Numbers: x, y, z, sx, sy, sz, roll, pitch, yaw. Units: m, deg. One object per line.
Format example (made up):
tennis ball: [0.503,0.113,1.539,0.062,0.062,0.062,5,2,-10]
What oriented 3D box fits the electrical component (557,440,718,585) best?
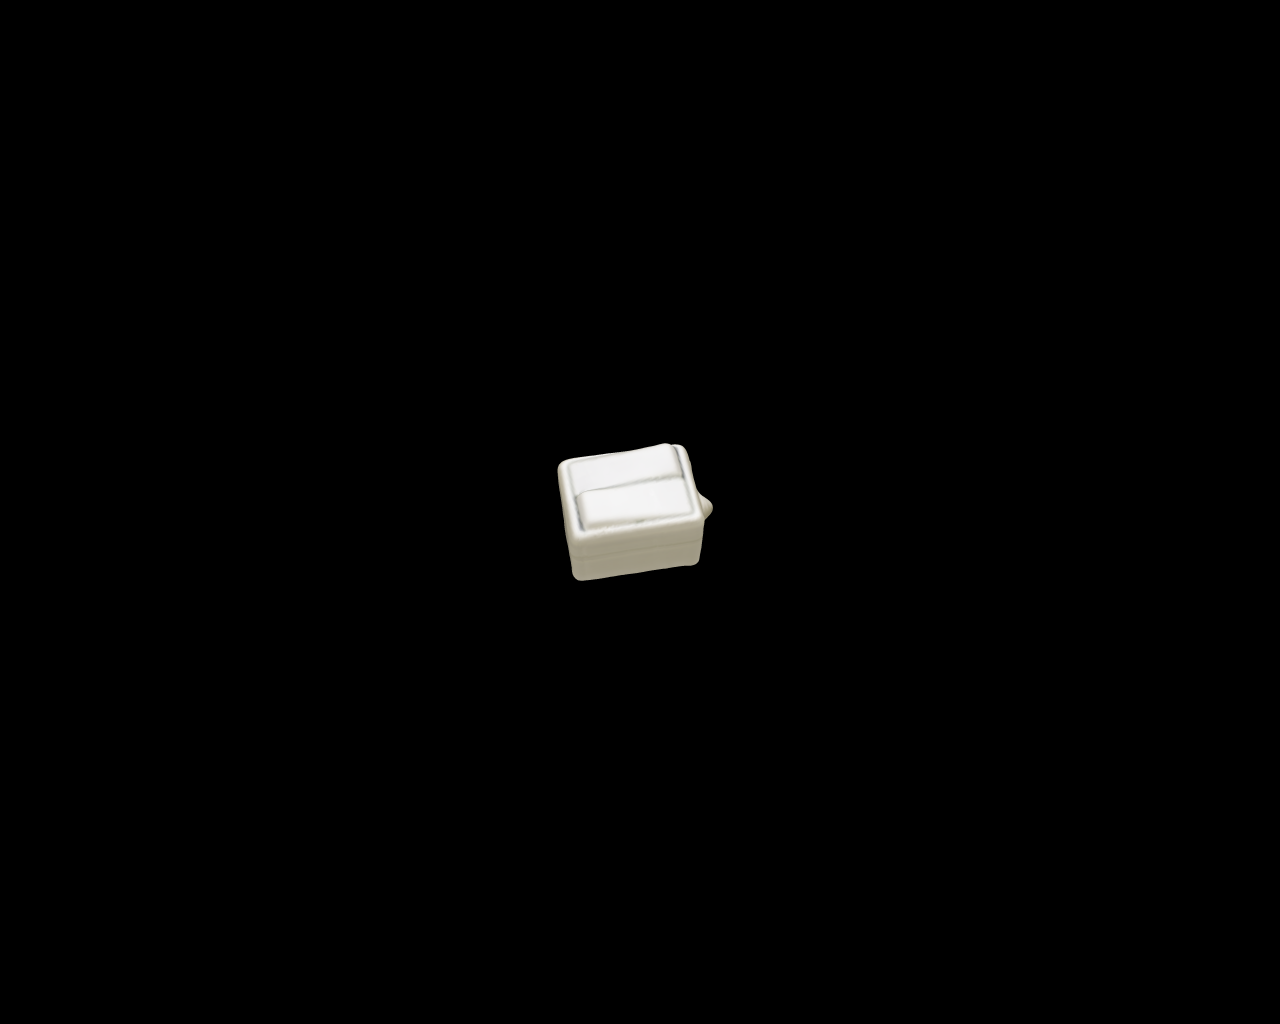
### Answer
electrical component: [0.001,-0.003,0.650,0.096,0.062,0.061,-8,-33,-5]
